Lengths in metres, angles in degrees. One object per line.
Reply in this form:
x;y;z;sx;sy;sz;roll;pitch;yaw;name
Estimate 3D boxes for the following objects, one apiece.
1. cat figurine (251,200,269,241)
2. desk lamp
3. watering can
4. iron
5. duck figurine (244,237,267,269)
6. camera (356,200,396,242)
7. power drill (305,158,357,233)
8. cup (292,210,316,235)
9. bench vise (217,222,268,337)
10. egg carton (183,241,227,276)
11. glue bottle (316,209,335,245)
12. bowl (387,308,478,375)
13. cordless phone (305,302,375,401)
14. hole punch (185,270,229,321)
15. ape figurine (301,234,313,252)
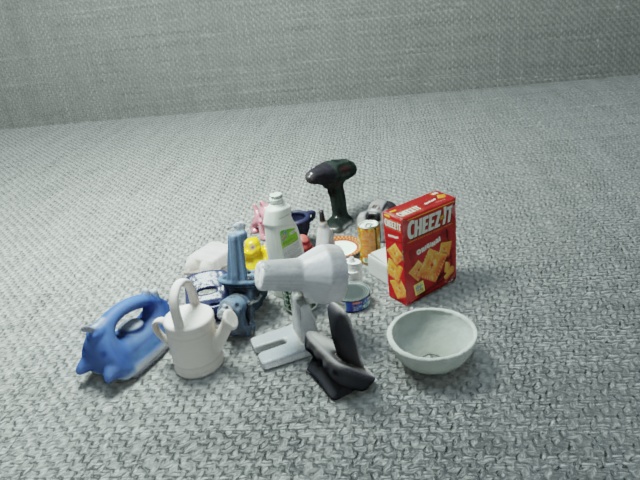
-0.158;-0.067;1.655;0.067;0.118;0.127;-22;30;-28;cat figurine
-0.043;0.122;1.133;0.203;0.214;0.117;-16;27;-18;desk lamp
-0.246;0.163;1.118;0.173;0.194;0.100;-10;26;-6;watering can
-0.386;0.176;1.185;0.118;0.142;0.259;7;29;25;iron
-0.169;0.032;1.491;0.077;0.086;0.105;10;30;30;duck figurine
0.186;-0.065;1.589;0.142;0.101;0.137;6;29;23;camera
0.037;-0.132;1.639;0.075;0.209;0.230;9;30;29;power drill
-0.057;-0.028;1.577;0.118;0.095;0.091;-24;31;-31;cup
-0.163;0.085;1.230;0.121;0.220;0.207;-8;26;-2;bench vise
-0.275;0.058;1.481;0.107;0.069;0.151;9;30;29;egg carton
0.013;0.005;1.404;0.037;0.173;0.078;4;28;20;glue bottle
0.210;0.200;1.073;0.167;0.075;0.167;-5;26;3;bowl
0.027;0.177;1.036;0.094;0.185;0.147;-21;29;-27;cordless phone
-0.251;0.129;1.308;0.109;0.091;0.101;-11;26;-8;hole punch
-0.042;0.030;1.459;0.078;0.092;0.076;-17;28;-19;ape figurine
